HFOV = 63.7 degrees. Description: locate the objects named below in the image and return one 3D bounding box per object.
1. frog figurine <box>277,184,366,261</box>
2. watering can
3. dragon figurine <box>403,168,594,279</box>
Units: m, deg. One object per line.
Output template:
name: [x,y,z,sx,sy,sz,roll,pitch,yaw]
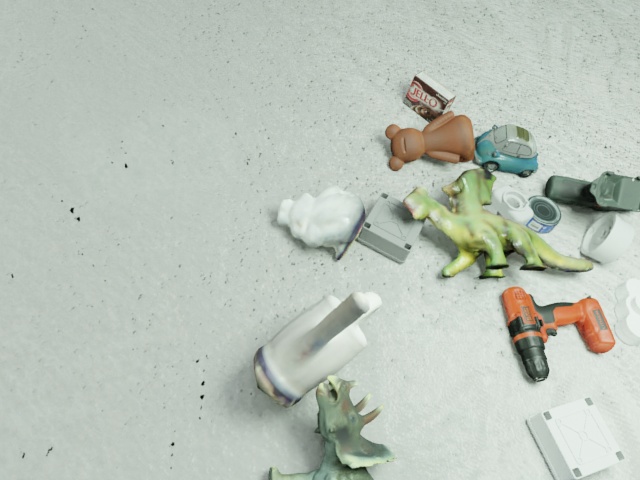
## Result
frog figurine: [0.003,-0.050,1.001,0.159,0.121,0.139,29,74,-6]
watering can: [-0.003,0.147,0.754,0.225,0.344,0.105,-38,77,-1]
dragon figurine: [0.351,-0.042,1.039,0.410,0.120,0.247,1,68,-19]
